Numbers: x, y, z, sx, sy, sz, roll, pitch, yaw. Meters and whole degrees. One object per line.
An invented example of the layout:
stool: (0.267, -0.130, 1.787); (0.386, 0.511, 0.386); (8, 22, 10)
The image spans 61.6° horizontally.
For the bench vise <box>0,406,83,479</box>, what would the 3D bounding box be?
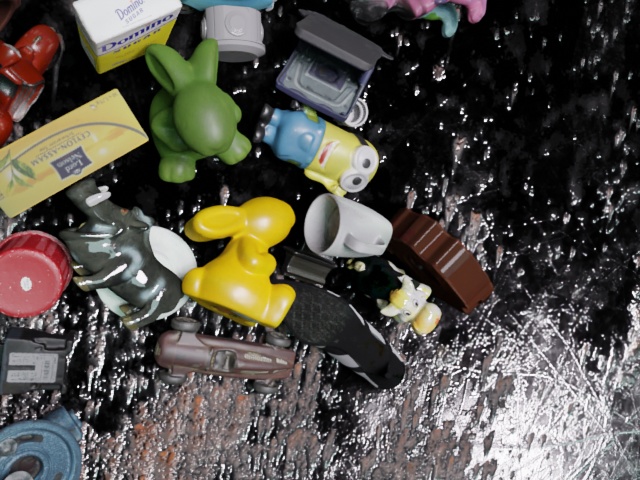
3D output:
bench vise: (-0.360, 0.280, 0.589); (0.223, 0.241, 0.128); (-21, 104, -33)

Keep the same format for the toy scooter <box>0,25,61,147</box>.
toy scooter: (-0.342, -0.155, 0.560); (0.075, 0.135, 0.184); (40, 85, -25)

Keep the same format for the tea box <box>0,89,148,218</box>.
tea box: (-0.289, -0.101, 0.611); (0.170, 0.098, 0.068); (-33, 110, -15)

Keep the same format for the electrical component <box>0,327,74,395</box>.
electrical component: (-0.367, 0.145, 0.654); (0.119, 0.048, 0.074); (11, 95, -25)

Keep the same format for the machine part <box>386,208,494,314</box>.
machine part: (0.165, 0.031, 0.779); (0.056, 0.179, 0.179); (-46, 112, -5)

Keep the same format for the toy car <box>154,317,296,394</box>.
toy car: (-0.127, 0.165, 0.750); (0.202, 0.053, 0.089); (15, 91, -22)

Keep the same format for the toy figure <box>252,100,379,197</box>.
toy figure: (-0.002, -0.129, 0.728); (0.180, 0.089, 0.082); (22, 133, -15)

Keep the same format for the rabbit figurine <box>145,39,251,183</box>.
rabbit figurine: (-0.135, -0.148, 0.623); (0.121, 0.170, 0.159); (-14, 105, -20)

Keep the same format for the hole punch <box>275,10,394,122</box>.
hole punch: (0.013, -0.227, 0.699); (0.142, 0.116, 0.092); (25, 127, 1)

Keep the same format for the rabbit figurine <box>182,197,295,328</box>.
rabbit figurine: (-0.102, 0.015, 0.714); (0.162, 0.122, 0.173); (30, 74, -15)

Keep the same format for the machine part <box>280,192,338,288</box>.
machine part: (-0.002, -0.002, 0.775); (0.084, 0.039, 0.138); (24, 92, -18)

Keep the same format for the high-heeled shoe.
high-heeled shoe: (0.028, 0.137, 0.814); (0.249, 0.145, 0.086); (40, 88, 5)

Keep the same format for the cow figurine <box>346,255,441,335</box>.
cow figurine: (0.101, 0.068, 0.758); (0.098, 0.167, 0.068); (36, 91, -25)

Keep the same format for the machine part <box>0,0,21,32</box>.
machine part: (-0.385, -0.199, 0.498); (0.201, 0.201, 0.087); (-47, 115, -8)

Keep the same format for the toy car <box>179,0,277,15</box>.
toy car: (-0.120, -0.324, 0.634); (0.162, 0.103, 0.109); (3, 100, -20)

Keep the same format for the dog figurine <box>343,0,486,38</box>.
dog figurine: (0.122, -0.370, 0.720); (0.219, 0.109, 0.191); (12, 96, -21)

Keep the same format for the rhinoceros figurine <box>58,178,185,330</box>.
rhinoceros figurine: (-0.239, 0.017, 0.642); (0.112, 0.073, 0.190); (-37, 110, -10)

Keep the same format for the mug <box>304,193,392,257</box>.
mug: (0.050, -0.012, 0.720); (0.107, 0.110, 0.080); (7, 105, -37)
